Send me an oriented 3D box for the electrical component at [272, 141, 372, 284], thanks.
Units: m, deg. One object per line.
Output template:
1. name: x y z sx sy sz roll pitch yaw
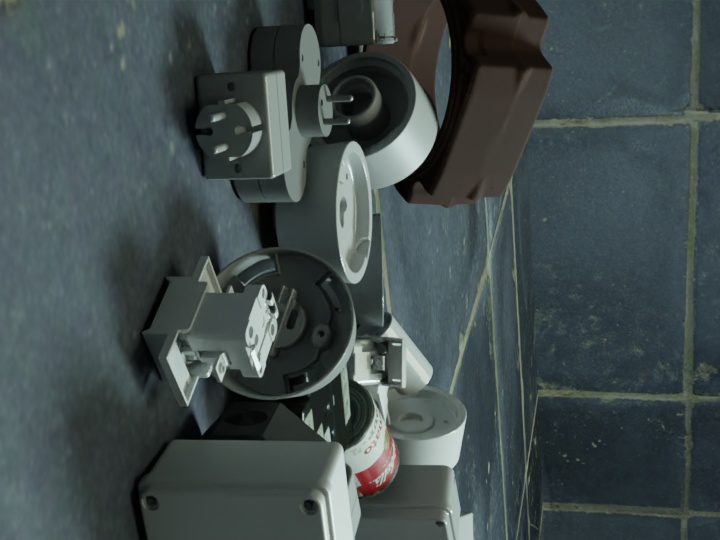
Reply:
1. electrical component: -0.032 -0.044 0.822 0.108 0.060 0.108 0 90 -76

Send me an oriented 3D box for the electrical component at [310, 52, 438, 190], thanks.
1. electrical component: 0.004 -0.127 0.881 0.060 0.108 0.108 47 45 -61

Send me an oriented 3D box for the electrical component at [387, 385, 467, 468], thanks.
1. electrical component: 0.049 0.164 1.059 0.108 0.108 0.060 -58 152 -64

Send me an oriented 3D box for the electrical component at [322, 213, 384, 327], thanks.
1. electrical component: 0.000 0.000 0.941 0.099 0.064 0.099 0 90 -76

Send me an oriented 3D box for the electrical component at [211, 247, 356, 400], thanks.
1. electrical component: -0.051 0.035 0.683 0.064 0.099 0.099 56 36 -76

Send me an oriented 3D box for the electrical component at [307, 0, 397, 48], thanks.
1. electrical component: -0.006 -0.224 0.926 0.096 0.061 0.061 -41 130 -71

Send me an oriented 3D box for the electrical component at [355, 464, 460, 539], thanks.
1. electrical component: 0.031 0.221 0.966 0.057 0.113 0.078 -79 162 -47

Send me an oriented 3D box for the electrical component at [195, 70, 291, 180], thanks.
1. electrical component: -0.078 -0.089 0.670 0.077 0.047 0.065 -44 132 -70

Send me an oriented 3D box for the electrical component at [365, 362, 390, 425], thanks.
1. electrical component: 0.004 0.107 1.003 0.063 0.042 0.081 -76 161 -48

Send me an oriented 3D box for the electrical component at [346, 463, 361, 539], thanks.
1. electrical component: -0.034 0.200 0.827 0.095 0.054 0.059 -70 156 -53

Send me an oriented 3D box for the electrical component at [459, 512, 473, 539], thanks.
1. electrical component: 0.052 0.267 1.059 0.109 0.109 0.056 34 55 -73

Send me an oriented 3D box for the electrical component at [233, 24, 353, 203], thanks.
1. electrical component: -0.041 -0.112 0.760 0.052 0.074 0.138 61 32 -62

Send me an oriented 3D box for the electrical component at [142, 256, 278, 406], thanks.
1. electrical component: -0.083 0.035 0.618 0.081 0.064 0.042 -76 161 -44

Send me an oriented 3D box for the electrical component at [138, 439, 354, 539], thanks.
1. electrical component: -0.061 0.156 0.615 0.056 0.109 0.108 -64 151 -65

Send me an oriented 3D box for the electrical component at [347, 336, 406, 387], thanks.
1. electrical component: -0.001 0.079 0.924 0.064 0.081 0.042 1 89 -47

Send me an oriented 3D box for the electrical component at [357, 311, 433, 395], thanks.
1. electrical component: 0.028 0.077 1.075 0.077 0.044 0.079 52 -3 -27
